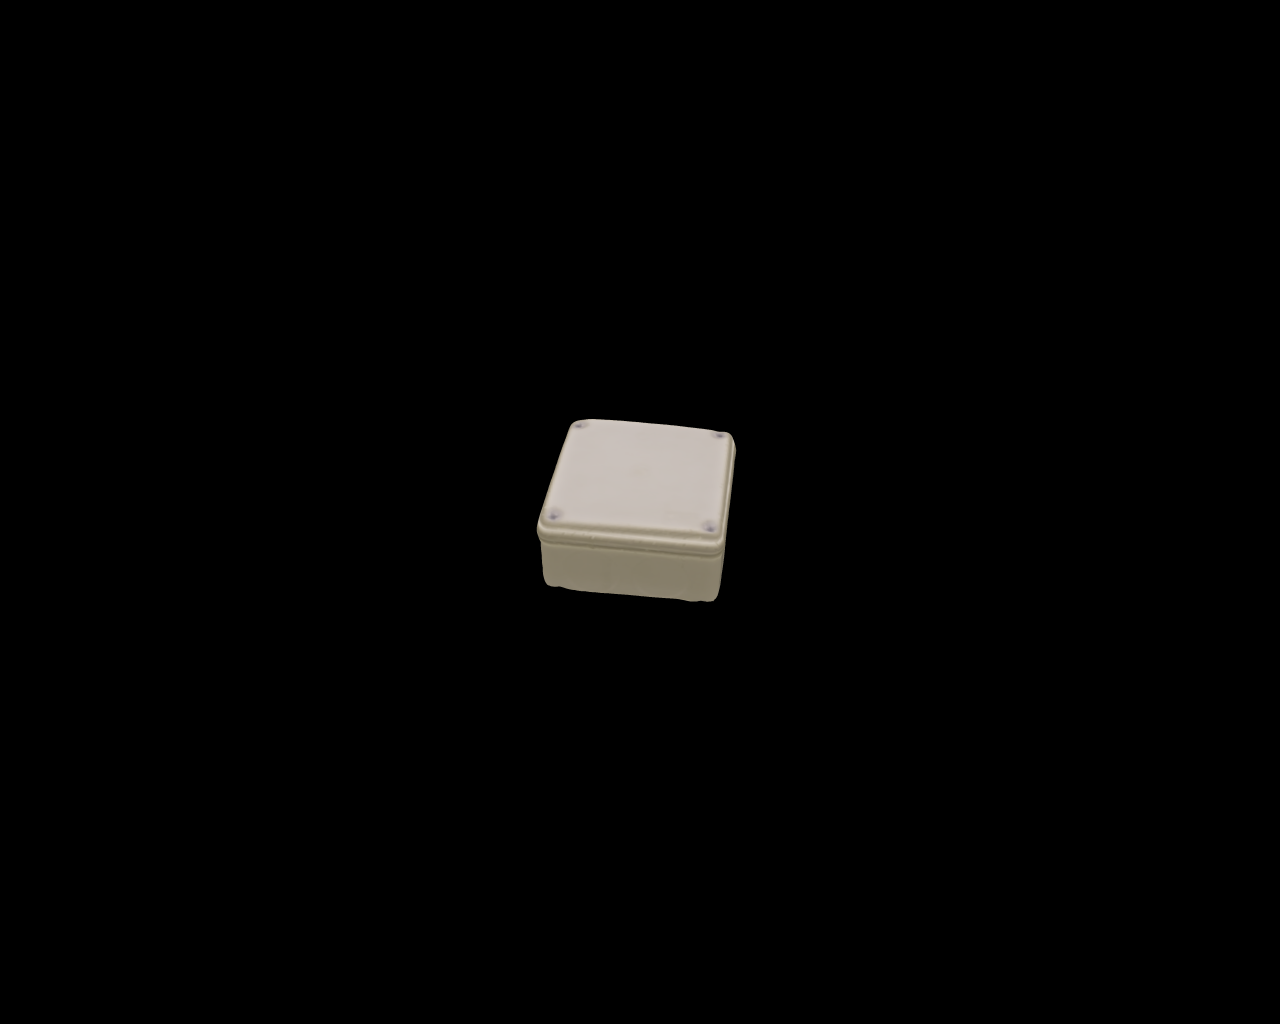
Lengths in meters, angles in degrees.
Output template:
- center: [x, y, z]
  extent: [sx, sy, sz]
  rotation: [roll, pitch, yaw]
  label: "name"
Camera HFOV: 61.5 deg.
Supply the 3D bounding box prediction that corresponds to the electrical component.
- center: [0.001, -0.003, 0.650]
  extent: [0.109, 0.056, 0.109]
  rotation: [5, 40, 6]
  label: "electrical component"
